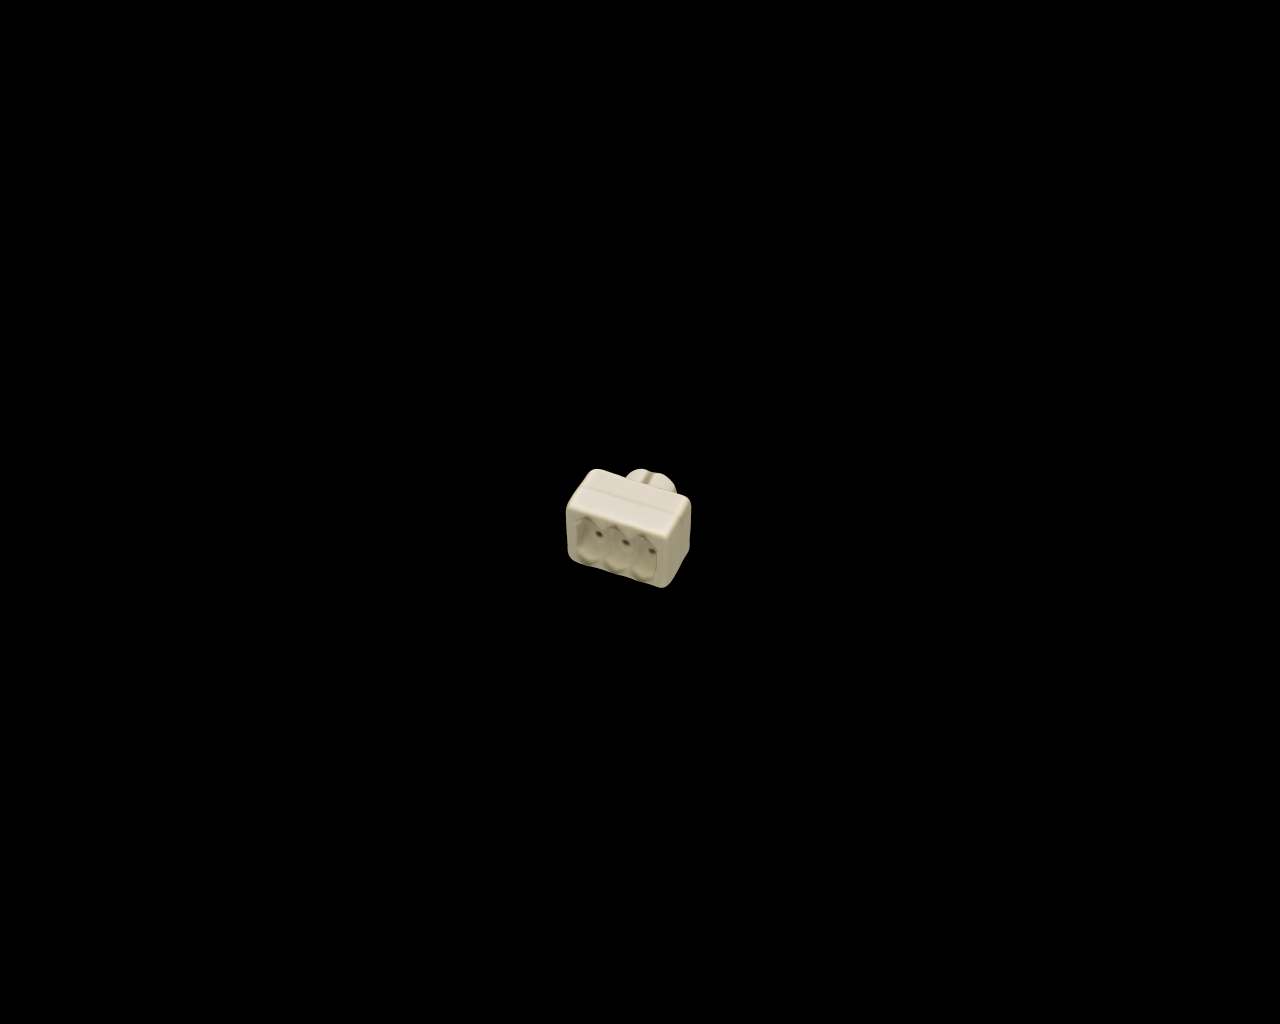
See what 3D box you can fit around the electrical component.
[{"bbox_3d":[0.001,-0.003,0.650,0.066,0.047,0.077,17,48,16],"label":"electrical component"}]
